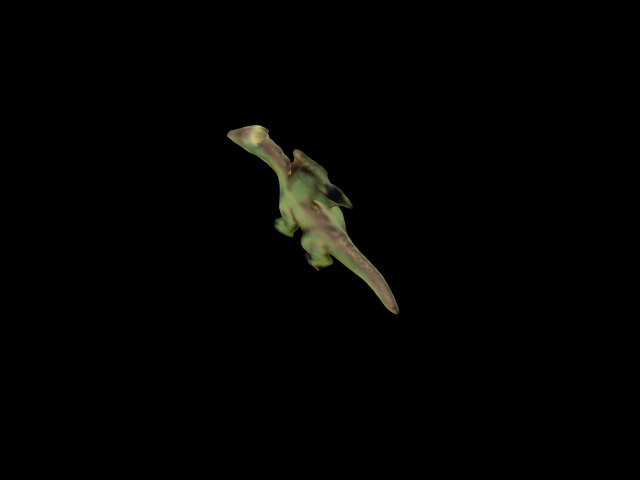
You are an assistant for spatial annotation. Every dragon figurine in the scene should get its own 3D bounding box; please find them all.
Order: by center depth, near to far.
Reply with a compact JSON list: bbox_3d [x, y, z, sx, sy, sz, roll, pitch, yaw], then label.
[{"bbox_3d":[0.003,-0.043,0.850,0.413,0.123,0.240,43,-10,11],"label":"dragon figurine"}]
